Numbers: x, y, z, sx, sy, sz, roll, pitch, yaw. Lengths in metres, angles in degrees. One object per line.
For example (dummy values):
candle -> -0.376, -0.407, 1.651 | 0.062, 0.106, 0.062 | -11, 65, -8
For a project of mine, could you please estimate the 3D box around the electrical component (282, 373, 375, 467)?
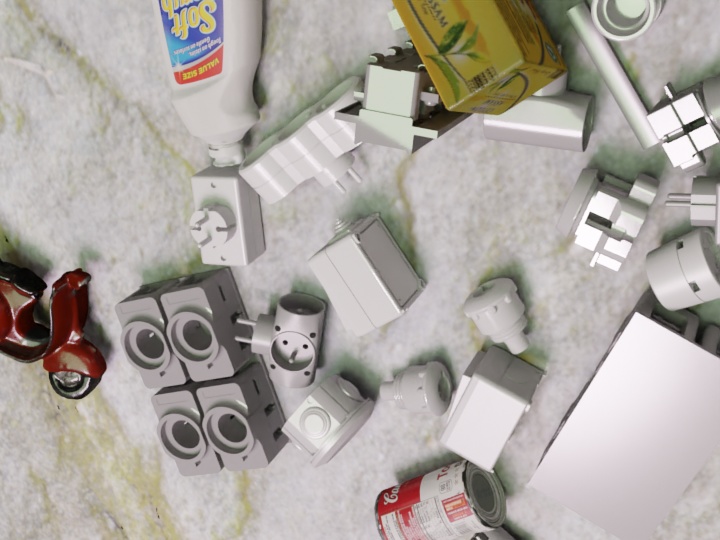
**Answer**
electrical component -> -0.028, 0.137, 0.982 | 0.051, 0.080, 0.080 | 43, 121, 8

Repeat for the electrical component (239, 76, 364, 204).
electrical component -> -0.030, -0.095, 0.902 | 0.138, 0.052, 0.073 | -32, 112, 30

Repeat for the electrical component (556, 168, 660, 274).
electrical component -> 0.187, -0.044, 0.828 | 0.057, 0.058, 0.078 | 25, 119, 9

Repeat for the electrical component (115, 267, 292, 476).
electrical component -> -0.151, 0.102, 1.030 | 0.105, 0.060, 0.186 | -11, 106, 27

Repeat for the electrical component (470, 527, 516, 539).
electrical component -> 0.127, 0.257, 0.988 | 0.046, 0.040, 0.040 | 44, 121, 8

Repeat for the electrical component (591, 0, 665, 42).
electrical component -> 0.192, -0.189, 0.767 | 0.045, 0.055, 0.045 | 8, 114, 20

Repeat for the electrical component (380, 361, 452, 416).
electrical component -> 0.048, 0.107, 0.958 | 0.062, 0.048, 0.048 | -7, 108, 32

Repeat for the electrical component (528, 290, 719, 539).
electrical component -> 0.231, 0.121, 0.875 | 0.105, 0.060, 0.186 | 30, 119, 9

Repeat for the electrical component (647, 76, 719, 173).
electrical component -> 0.248, -0.111, 0.782 | 0.055, 0.048, 0.066 | -26, 99, 37

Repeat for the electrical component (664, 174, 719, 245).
electrical component -> 0.264, -0.050, 0.787 | 0.077, 0.066, 0.047 | 3, 112, 22

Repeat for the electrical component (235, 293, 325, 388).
electrical component -> -0.076, 0.062, 0.986 | 0.079, 0.044, 0.077 | 11, 115, 4

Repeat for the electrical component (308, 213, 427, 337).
electrical component -> 0.000, 0.000, 0.923 | 0.061, 0.062, 0.096 | -30, 97, 30

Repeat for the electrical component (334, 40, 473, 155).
electrical component -> 0.041, -0.134, 0.816 | 0.079, 0.121, 0.063 | 13, 113, 18

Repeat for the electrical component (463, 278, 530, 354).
electrical component -> 0.119, 0.041, 0.900 | 0.048, 0.048, 0.062 | -26, 106, 29

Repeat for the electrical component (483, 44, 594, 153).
electrical component -> 0.138, -0.133, 0.820 | 0.077, 0.043, 0.079 | 10, 114, 19

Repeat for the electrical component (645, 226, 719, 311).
electrical component -> 0.251, 0.001, 0.821 | 0.047, 0.055, 0.055 | -25, 99, 33

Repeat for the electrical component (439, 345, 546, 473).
electrical component -> 0.108, 0.122, 0.927 | 0.061, 0.062, 0.096 | 29, 119, 10

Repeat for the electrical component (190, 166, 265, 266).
electrical component -> -0.125, -0.042, 0.951 | 0.047, 0.076, 0.083 | 4, 112, 22
